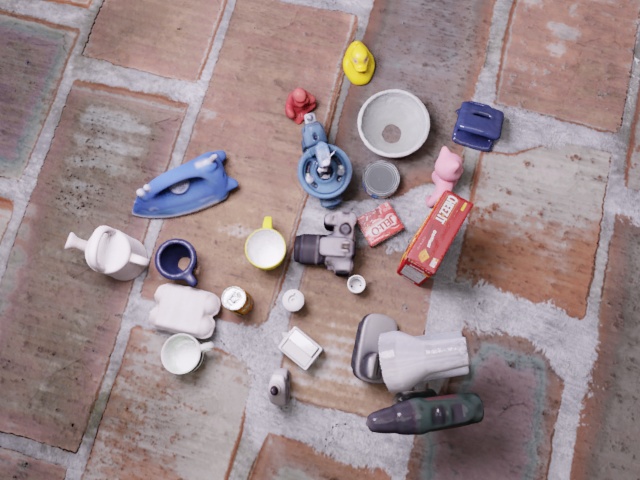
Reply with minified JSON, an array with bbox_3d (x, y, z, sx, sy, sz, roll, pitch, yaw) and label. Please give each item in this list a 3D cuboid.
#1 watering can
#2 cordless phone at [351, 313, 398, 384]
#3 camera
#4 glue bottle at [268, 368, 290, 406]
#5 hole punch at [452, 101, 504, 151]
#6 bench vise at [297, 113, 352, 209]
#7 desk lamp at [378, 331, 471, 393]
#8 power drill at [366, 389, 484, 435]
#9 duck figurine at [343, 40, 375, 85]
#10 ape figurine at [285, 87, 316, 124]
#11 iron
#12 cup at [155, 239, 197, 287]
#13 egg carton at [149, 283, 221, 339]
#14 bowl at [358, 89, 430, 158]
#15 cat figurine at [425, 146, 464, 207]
[{"bbox_3d":[-0.460,0.027,1.237,0.173,0.194,0.101,-7,78,0],"label":"watering can"},{"bbox_3d":[0.117,0.224,1.187,0.094,0.185,0.148,7,79,3],"label":"cordless phone"},{"bbox_3d":[0.012,0.005,1.277,0.136,0.101,0.143,3,79,2],"label":"camera"},{"bbox_3d":[-0.087,0.306,1.182,0.037,0.173,0.078,2,79,2],"label":"glue bottle"},{"bbox_3d":[0.367,-0.274,1.328,0.108,0.091,0.101,17,80,5],"label":"hole punch"},{"bbox_3d":[-0.010,-0.185,1.255,0.121,0.220,0.207,-32,79,-5],"label":"bench vise"},{"bbox_3d":[0.216,0.237,1.167,0.203,0.213,0.118,-9,78,0],"label":"desk lamp"},{"bbox_3d":[0.202,0.347,1.148,0.229,0.208,0.075,-8,78,0],"label":"power drill"},{"bbox_3d":[0.094,-0.436,1.370,0.077,0.086,0.104,-6,78,1],"label":"duck figurine"},{"bbox_3d":[-0.048,-0.327,1.349,0.078,0.092,0.076,-12,78,-1],"label":"ape figurine"},{"bbox_3d":[-0.324,-0.124,1.291,0.258,0.141,0.118,-24,79,-3],"label":"iron"},{"bbox_3d":[-0.303,0.059,1.277,0.092,0.095,0.117,-38,80,-6],"label":"cup"},{"bbox_3d":[-0.299,0.156,1.271,0.150,0.069,0.107,11,79,4],"label":"egg carton"},{"bbox_3d":[0.169,-0.261,1.339,0.167,0.075,0.167,0,79,2],"label":"bowl"},{"bbox_3d":[0.286,-0.139,1.290,0.067,0.118,0.128,11,79,4],"label":"cat figurine"}]
